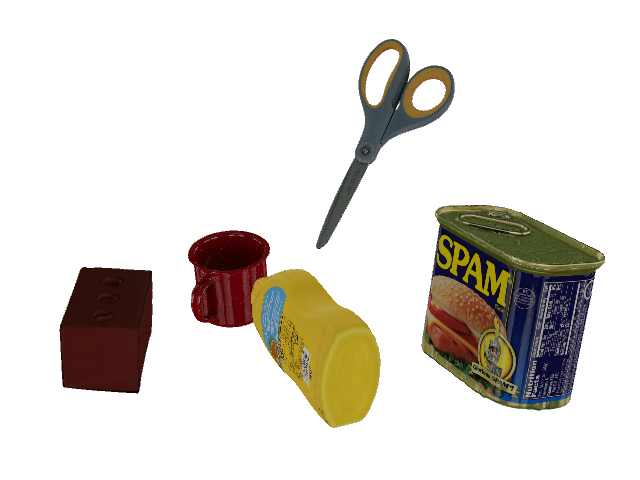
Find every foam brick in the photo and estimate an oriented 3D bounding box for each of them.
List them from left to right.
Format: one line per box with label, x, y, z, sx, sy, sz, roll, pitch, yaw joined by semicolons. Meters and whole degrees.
foam brick;-0.145;0.060;0.733;0.053;0.051;0.078;3;29;-4

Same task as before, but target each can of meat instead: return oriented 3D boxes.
can of meat;0.101;0.035;0.585;0.057;0.084;0.102;-3;20;-26

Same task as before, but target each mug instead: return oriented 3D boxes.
mug;-0.108;0.052;1.220;0.093;0.081;0.117;14;34;25

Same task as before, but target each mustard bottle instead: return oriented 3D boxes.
mustard bottle;-0.016;0.080;0.958;0.058;0.096;0.192;-11;27;-24

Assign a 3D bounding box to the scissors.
scissors;0.061;-0.083;0.951;0.096;0.202;0.016;9;-11;13
